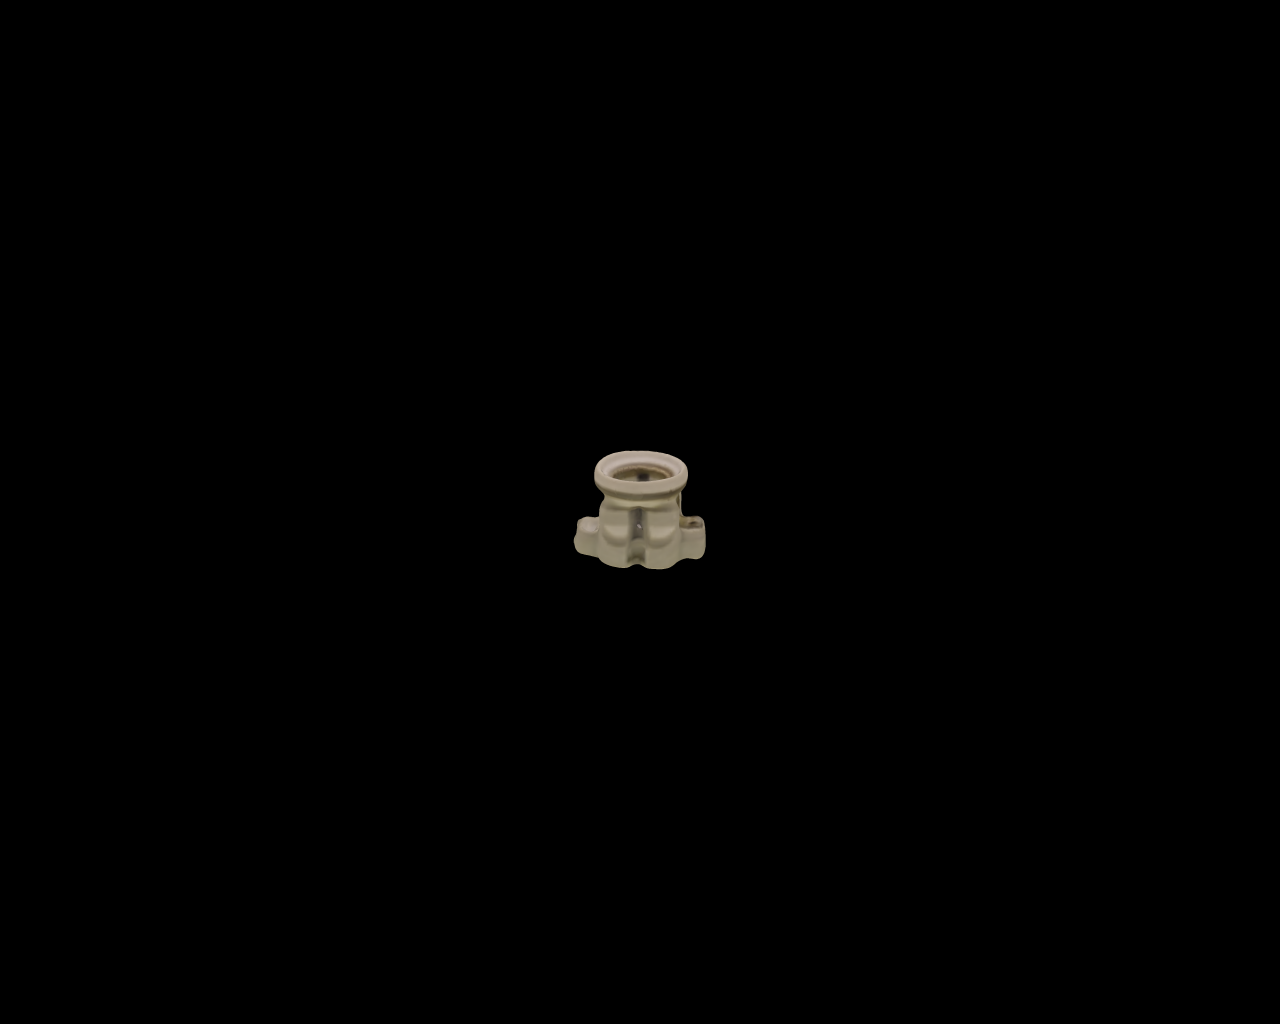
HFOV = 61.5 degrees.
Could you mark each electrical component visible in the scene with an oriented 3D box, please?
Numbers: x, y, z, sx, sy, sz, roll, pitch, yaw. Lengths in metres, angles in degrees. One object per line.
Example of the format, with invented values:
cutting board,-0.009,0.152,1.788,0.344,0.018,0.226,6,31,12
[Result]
electrical component,0.001,-0.003,0.650,0.078,0.056,0.058,2,24,5
